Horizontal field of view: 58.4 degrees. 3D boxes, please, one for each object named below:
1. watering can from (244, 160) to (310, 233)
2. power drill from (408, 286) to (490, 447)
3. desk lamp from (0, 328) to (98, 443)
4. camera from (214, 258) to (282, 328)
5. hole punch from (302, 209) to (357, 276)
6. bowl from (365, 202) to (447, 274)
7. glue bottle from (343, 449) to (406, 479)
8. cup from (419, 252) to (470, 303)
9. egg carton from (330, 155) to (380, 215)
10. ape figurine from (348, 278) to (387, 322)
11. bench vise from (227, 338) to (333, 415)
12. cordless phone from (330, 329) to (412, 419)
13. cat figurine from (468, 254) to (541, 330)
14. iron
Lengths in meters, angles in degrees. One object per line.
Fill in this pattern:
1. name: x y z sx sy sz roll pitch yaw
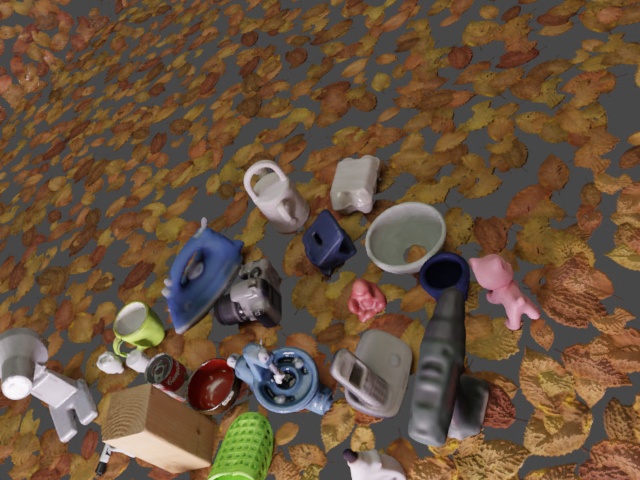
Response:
1. watering can: -0.113 -0.113 1.335 0.172 0.195 0.101 30 73 41
2. power drill: 0.202 0.216 0.891 0.075 0.209 0.230 3 57 31
3. desk lamp: -0.622 0.314 1.272 0.118 0.214 0.202 -43 47 -7
4. camera: -0.163 0.121 1.245 0.136 0.101 0.143 -19 48 15
5. hole punch: 0.011 0.004 1.245 0.101 0.091 0.108 -34 46 2
6. bowl: 0.180 0.008 1.159 0.167 0.075 0.167 -15 50 19
7. glue bottle: 0.074 0.352 0.881 0.078 0.174 0.037 -32 46 3
8. cup: 0.236 0.094 1.047 0.091 0.095 0.118 -6 53 25
9. egg carton: 0.083 -0.129 1.325 0.107 0.070 0.150 -5 53 26
10. ape figurine: 0.088 0.108 1.120 0.077 0.092 0.076 0 56 30
11. bench vise: -0.102 0.244 1.032 0.206 0.220 0.121 -7 53 25
12. cordless phone: 0.083 0.210 0.979 0.093 0.186 0.147 0 56 29
13. cat figurine: 0.318 0.077 0.998 0.067 0.118 0.127 -34 46 2
14. iron: -0.292 0.077 1.323 0.118 0.142 0.258 14 63 36
